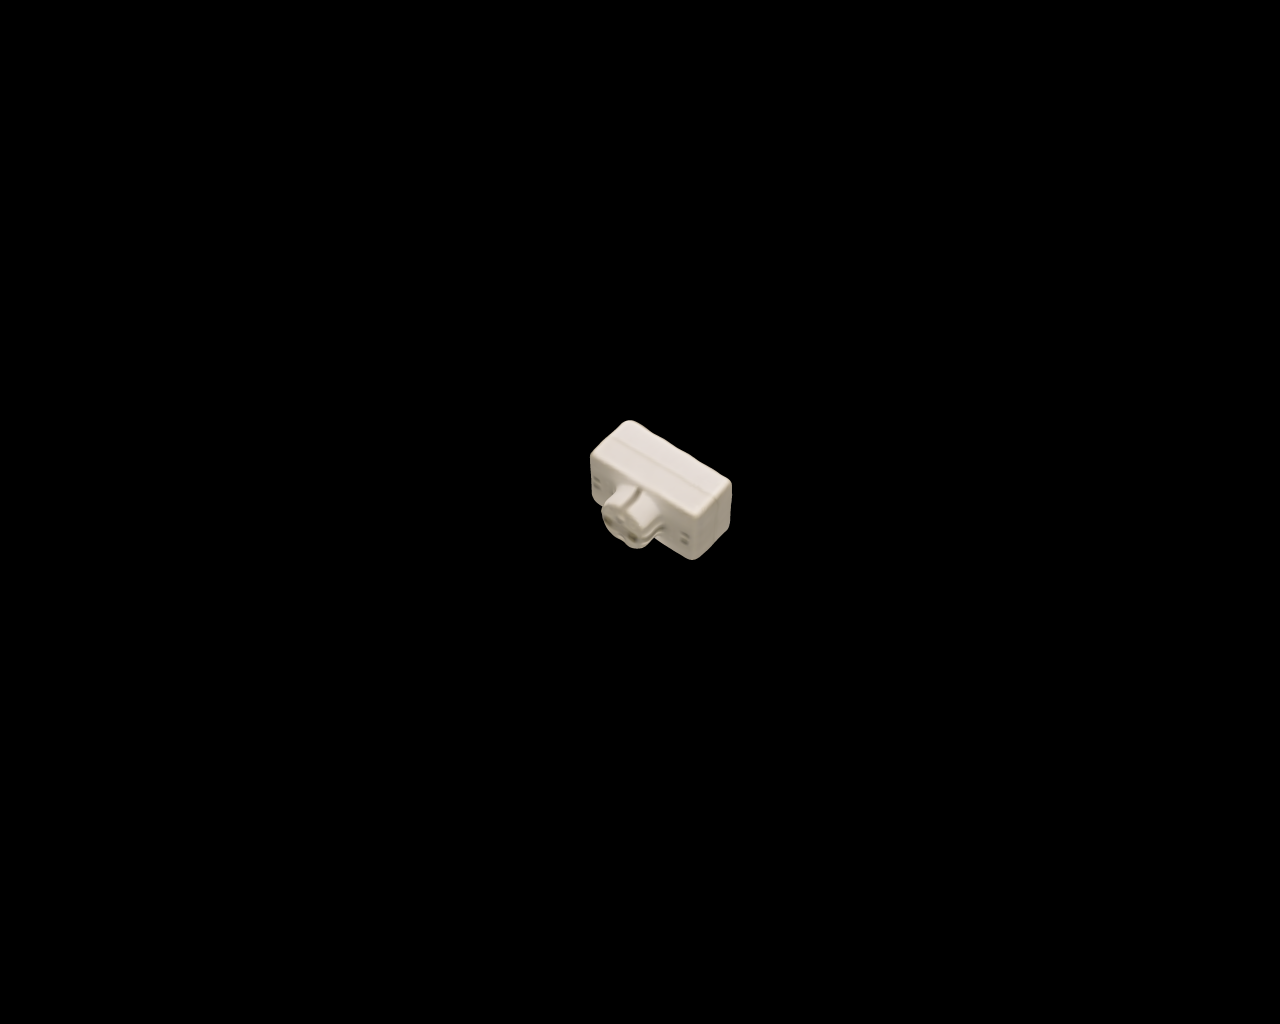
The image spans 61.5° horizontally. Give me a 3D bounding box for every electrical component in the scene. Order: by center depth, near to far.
[{"bbox_3d":[0.001,-0.003,0.650,0.083,0.047,0.076,33,58,24],"label":"electrical component"}]
